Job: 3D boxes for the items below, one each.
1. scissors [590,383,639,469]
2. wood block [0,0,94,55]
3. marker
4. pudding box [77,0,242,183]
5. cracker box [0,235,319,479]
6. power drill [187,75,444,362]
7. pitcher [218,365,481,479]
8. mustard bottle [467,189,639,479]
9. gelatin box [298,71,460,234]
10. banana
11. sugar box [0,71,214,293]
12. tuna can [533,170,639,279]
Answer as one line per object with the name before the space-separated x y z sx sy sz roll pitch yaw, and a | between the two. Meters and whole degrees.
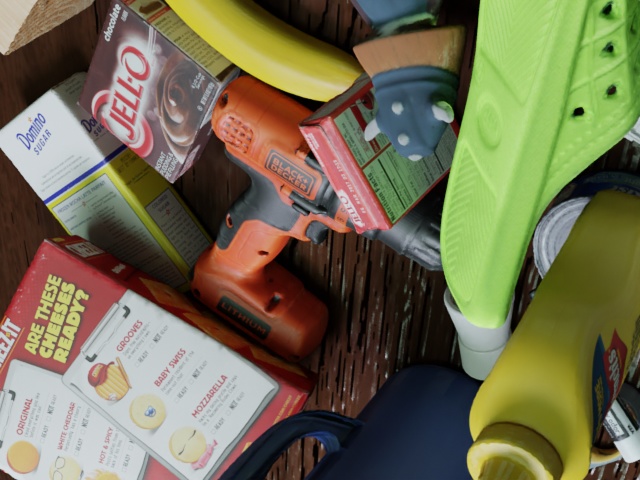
scissors | 0.156 0.154 0.744 0.096 0.016 0.202 34 136 12
wood block | -0.224 -0.231 0.661 0.206 0.090 0.091 46 137 -3
marker | 0.165 0.082 0.661 0.020 0.020 0.121 -35 87 46
pudding box | -0.108 -0.105 0.713 0.090 0.039 0.114 39 137 3
cracker box | -0.133 0.118 0.767 0.214 0.072 0.164 30 97 5
power drill | -0.005 0.001 0.708 0.184 0.057 0.188 35 137 8
pitcher | 0.030 0.185 0.694 0.145 0.242 0.149 17 131 25
mustard bottle | 0.119 0.062 0.517 0.058 0.191 0.096 18 132 24
gelatin box | 0.038 -0.058 0.607 0.030 0.089 0.073 -7 119 51
banana | -0.050 -0.143 0.643 0.198 0.037 0.070 46 138 -4
sugar box | -0.158 -0.032 0.803 0.094 0.048 0.176 -24 104 42
tuna can | 0.167 0.004 0.604 0.086 0.033 0.086 20 132 23
